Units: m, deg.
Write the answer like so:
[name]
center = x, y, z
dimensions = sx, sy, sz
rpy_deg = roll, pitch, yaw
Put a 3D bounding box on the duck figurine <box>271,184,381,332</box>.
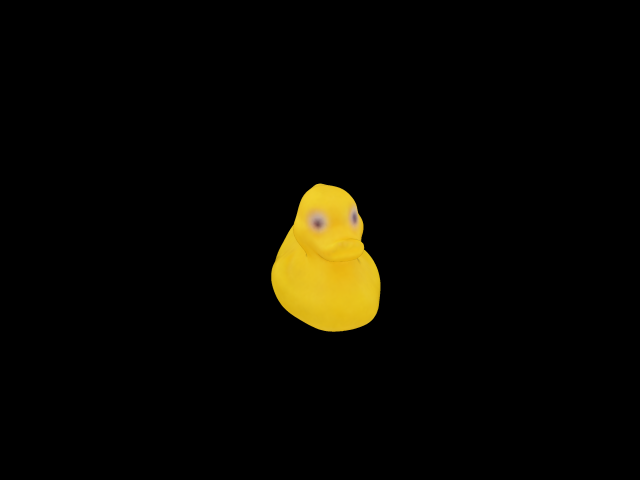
[duck figurine]
center = 0.004, 0.001, 0.400
dimensions = 0.078, 0.086, 0.104
rpy_deg = -9, 30, -16
